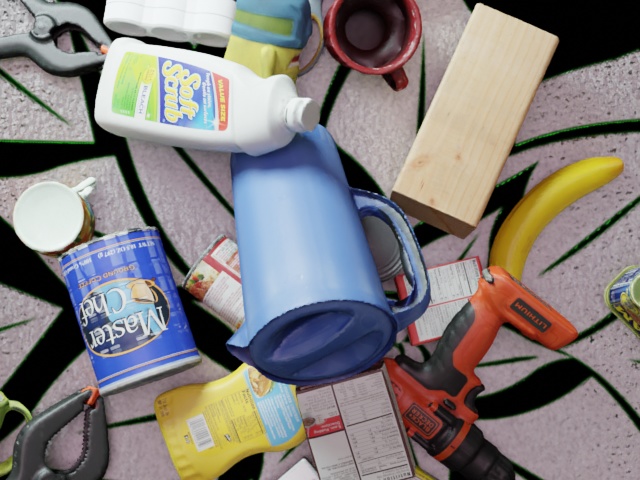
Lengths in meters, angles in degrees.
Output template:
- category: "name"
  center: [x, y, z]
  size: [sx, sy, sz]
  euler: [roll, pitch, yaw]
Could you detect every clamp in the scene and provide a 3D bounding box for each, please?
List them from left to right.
- category: "clamp"
  center: [-0.288, -0.227, 1.111]
  size: [0.171, 0.039, 0.120]
  euler: [11, 89, -3]
- category: "clamp"
  center: [-0.259, 0.245, 1.040]
  size: [0.164, 0.036, 0.210]
  euler: [37, 74, -19]

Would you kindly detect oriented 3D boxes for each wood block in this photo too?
- category: "wood block"
  center: [0.151, -0.116, 1.069]
  size: [0.090, 0.091, 0.206]
  euler: [24, 83, 3]

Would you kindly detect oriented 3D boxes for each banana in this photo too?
- category: "banana"
  center: [0.229, -0.019, 1.086]
  size: [0.069, 0.037, 0.198]
  euler: [37, 85, -13]

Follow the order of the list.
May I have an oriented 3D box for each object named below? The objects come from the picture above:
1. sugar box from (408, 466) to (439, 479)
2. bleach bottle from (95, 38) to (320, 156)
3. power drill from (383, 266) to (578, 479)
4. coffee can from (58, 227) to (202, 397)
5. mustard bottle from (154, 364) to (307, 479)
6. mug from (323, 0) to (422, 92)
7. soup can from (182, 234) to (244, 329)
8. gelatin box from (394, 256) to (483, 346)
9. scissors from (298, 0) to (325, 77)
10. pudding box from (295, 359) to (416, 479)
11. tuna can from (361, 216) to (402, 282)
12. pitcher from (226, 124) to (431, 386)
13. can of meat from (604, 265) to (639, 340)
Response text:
- category: "sugar box"
  center: [0.049, 0.297, 1.039]
  size: [0.093, 0.048, 0.176]
  euler: [31, 87, 4]
- category: "bleach bottle"
  center: [-0.105, -0.136, 1.019]
  size: [0.251, 0.068, 0.102]
  euler: [10, 85, 37]
- category: "power drill"
  center: [0.160, 0.134, 1.032]
  size: [0.184, 0.057, 0.188]
  euler: [39, 98, -6]
- category: "coffee can"
  center: [-0.185, 0.070, 1.039]
  size: [0.103, 0.103, 0.140]
  euler: [-19, 83, -2]
- category: "mustard bottle"
  center: [-0.059, 0.164, 1.049]
  size: [0.191, 0.058, 0.096]
  euler: [-21, 86, -3]
- category: "mug"
  center: [0.054, -0.203, 1.079]
  size: [0.093, 0.081, 0.117]
  euler: [-34, 102, -3]
- category: "soup can"
  center: [-0.076, 0.051, 1.059]
  size: [0.102, 0.068, 0.068]
  euler: [37, 84, 4]
- category: "gelatin box"
  center: [0.126, 0.062, 1.076]
  size: [0.089, 0.030, 0.073]
  euler: [-14, 83, 1]
- category: "scissors"
  center: [-0.019, -0.271, 1.127]
  size: [0.096, 0.016, 0.202]
  euler: [14, 83, 1]
- category: "pudding box"
  center: [0.033, 0.178, 1.003]
  size: [0.090, 0.039, 0.113]
  euler: [-16, 97, 5]
- category: "tuna can"
  center: [0.050, 0.003, 1.082]
  size: [0.086, 0.034, 0.086]
  euler: [0, 83, 0]
- category: "pitcher"
  center: [-0.007, 0.001, 0.996]
  size: [0.149, 0.145, 0.243]
  euler: [17, 44, -33]
- category: "can of meat"
  center: [0.338, 0.069, 1.047]
  size: [0.057, 0.084, 0.102]
  euler: [-44, 85, -5]
